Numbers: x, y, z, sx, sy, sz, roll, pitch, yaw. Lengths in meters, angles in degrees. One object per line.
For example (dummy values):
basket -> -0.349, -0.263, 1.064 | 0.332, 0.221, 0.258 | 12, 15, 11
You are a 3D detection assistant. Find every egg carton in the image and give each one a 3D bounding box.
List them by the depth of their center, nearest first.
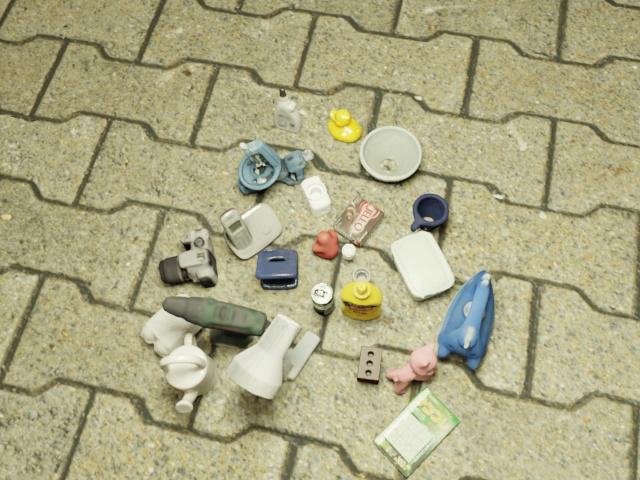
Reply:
egg carton -> -0.355, 0.210, 1.403 | 0.107, 0.069, 0.150 | 40, 75, 17

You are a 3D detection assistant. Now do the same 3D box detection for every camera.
camera -> -0.338, 0.050, 1.450 | 0.137, 0.101, 0.143 | -12, 68, -2

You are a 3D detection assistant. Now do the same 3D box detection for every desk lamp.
desk lamp -> -0.102, 0.258, 1.293 | 0.117, 0.214, 0.203 | 30, 72, 14

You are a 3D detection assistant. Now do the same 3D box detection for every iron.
iron -> 0.364, 0.163, 1.348 | 0.118, 0.141, 0.258 | 19, 70, 10

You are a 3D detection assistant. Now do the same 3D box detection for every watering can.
watering can -> -0.297, 0.298, 1.296 | 0.101, 0.194, 0.172 | -24, 68, -7

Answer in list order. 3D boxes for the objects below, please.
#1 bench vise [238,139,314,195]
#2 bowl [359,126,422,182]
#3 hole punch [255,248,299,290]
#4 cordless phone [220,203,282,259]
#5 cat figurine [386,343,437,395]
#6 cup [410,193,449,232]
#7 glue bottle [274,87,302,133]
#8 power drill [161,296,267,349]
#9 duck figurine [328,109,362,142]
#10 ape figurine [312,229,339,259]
bench vise -> -0.129, -0.214, 1.484 | 0.207, 0.220, 0.121 | -34, 70, -11
bowl -> 0.189, -0.220, 1.550 | 0.167, 0.075, 0.167 | -1, 68, 2
hole punch -> -0.108, 0.065, 1.438 | 0.108, 0.091, 0.101 | -3, 68, 2
cordless phone -> -0.177, -0.043, 1.435 | 0.148, 0.185, 0.094 | -40, 71, -13
cat figurine -> 0.217, 0.293, 1.315 | 0.128, 0.118, 0.067 | -30, 69, -9
cup -> 0.270, -0.051, 1.466 | 0.091, 0.095, 0.118 | 40, 75, 17
glue bottle -> -0.093, -0.360, 1.567 | 0.078, 0.173, 0.037 | 17, 70, 10
power drill -> -0.231, 0.191, 1.329 | 0.229, 0.208, 0.075 | 7, 68, 6
duck figurine -> 0.069, -0.325, 1.593 | 0.104, 0.086, 0.077 | 32, 73, 15
ape figurine -> 0.013, 0.005, 1.457 | 0.078, 0.092, 0.076 | -25, 69, -7
